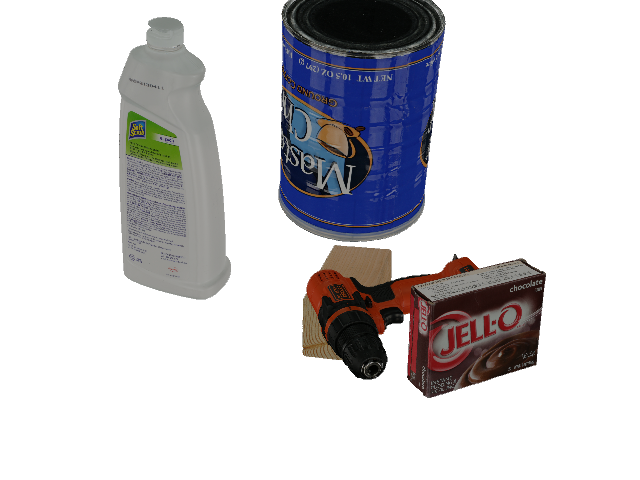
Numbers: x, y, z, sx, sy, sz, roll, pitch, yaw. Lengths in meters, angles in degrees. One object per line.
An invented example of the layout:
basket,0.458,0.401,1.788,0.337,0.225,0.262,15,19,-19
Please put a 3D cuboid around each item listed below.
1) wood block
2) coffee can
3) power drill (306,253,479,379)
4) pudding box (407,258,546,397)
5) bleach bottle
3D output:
wood block,0.041,0.085,1.508,0.091,0.090,0.206,5,21,11
coffee can,0.024,-0.085,0.705,0.103,0.140,0.103,2,38,-1
power drill,0.091,0.076,1.118,0.187,0.057,0.184,-6,28,-14
pudding box,0.127,0.070,0.875,0.113,0.090,0.039,-14,31,-25
bleach bottle,-0.129,-0.073,0.950,0.103,0.251,0.068,14,33,14
